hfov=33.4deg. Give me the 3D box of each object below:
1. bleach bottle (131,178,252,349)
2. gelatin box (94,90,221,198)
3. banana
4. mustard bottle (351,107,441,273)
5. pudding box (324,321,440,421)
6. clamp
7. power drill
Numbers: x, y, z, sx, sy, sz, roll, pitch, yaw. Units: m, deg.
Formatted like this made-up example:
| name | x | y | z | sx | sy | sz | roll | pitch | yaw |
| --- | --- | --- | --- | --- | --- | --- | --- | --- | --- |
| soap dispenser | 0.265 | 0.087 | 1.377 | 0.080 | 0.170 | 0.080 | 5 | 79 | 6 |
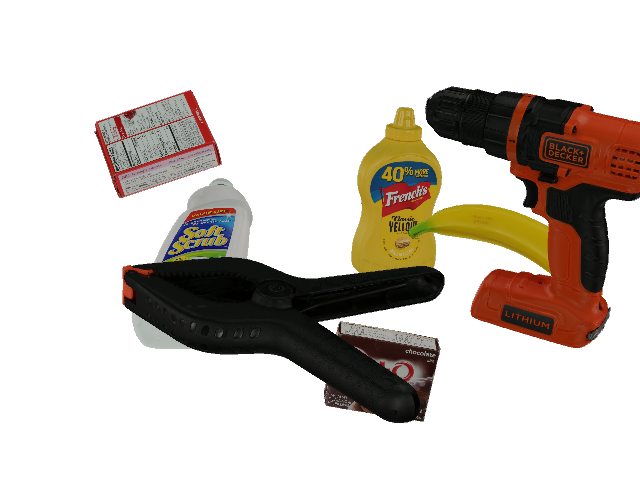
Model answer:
| name | x | y | z | sx | sy | sz | roll | pitch | yaw |
| --- | --- | --- | --- | --- | --- | --- | --- | --- | --- |
| bleach bottle | -0.130 | 0.012 | 1.150 | 0.102 | 0.068 | 0.250 | -1 | 35 | 3 |
| gelatin box | -0.135 | -0.079 | 0.880 | 0.089 | 0.030 | 0.073 | -20 | 48 | -8 |
| banana | 0.187 | 0.004 | 1.034 | 0.198 | 0.069 | 0.037 | 19 | -28 | 27 |
| mustard bottle | 0.089 | -0.056 | 1.215 | 0.096 | 0.192 | 0.058 | -1 | 17 | -14 |
| pudding box | 0.066 | 0.142 | 1.162 | 0.113 | 0.090 | 0.039 | 9 | 23 | -3 |
| clamp | -0.022 | 0.042 | 0.681 | 0.210 | 0.036 | 0.164 | 13 | 26 | 14 |
| power drill | 0.161 | -0.020 | 0.817 | 0.185 | 0.188 | 0.057 | 17 | 34 | 26 |
